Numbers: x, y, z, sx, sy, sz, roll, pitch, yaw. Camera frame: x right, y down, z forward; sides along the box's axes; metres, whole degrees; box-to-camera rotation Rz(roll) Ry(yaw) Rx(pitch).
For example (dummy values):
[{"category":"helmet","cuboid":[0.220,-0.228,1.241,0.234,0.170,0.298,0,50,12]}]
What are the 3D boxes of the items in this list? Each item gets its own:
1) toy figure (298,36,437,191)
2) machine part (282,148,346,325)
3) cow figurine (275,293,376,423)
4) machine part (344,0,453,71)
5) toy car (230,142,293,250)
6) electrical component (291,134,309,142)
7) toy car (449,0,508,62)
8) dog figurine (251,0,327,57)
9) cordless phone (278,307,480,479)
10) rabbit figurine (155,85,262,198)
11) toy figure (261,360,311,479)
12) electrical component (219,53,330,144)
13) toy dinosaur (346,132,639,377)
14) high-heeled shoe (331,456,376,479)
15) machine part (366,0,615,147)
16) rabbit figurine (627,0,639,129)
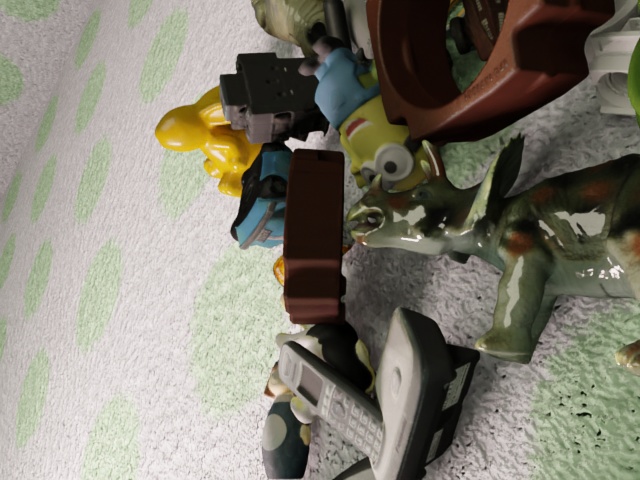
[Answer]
[{"category":"toy figure","cuboid":[0.056,-0.134,0.577,0.180,0.089,0.082,57,163,4]},{"category":"machine part","cuboid":[-0.001,-0.002,0.536,0.179,0.056,0.179,0,-89,-87]},{"category":"cow figurine","cuboid":[0.005,0.111,0.607,0.098,0.068,0.167,-37,52,28]},{"category":"machine part","cuboid":[0.086,-0.239,0.644,0.079,0.079,0.243,-48,44,27]},{"category":"toy car","cuboid":[-0.050,-0.052,0.711,0.109,0.103,0.162,-48,28,37]},{"category":"electrical component","cuboid":[-0.056,-0.177,0.781,0.078,0.102,0.045,22,98,28]},{"category":"toy car","cuboid":[0.166,-0.284,0.550,0.089,0.053,0.202,-11,78,27]},{"category":"dog figurine","cuboid":[-0.033,-0.319,0.817,0.172,0.121,0.190,120,136,-71]},{"category":"cordless phone","cuboid":[0.037,0.117,0.492,0.184,0.089,0.146,27,118,36]},{"category":"rabbit figurine","cuboid":[-0.164,-0.159,0.838,0.162,0.173,0.122,-54,37,27]},{"category":"toy figure","cuboid":[-0.037,0.198,0.634,0.064,0.057,0.154,-3,66,9]},{"category":"electrical component","cuboid":[-0.062,-0.186,0.700,0.058,0.134,0.115,105,152,-55]},{"category":"toy dinosaur","cuboid":[0.211,0.001,0.375,0.405,0.131,0.192,0,76,44]},{"category":"high-heeled shoe","cuboid":[-0.018,0.267,0.563,0.249,0.086,0.145,0,75,44]},{"category":"machine part","cuboid":[0.129,-0.197,0.456,0.201,0.087,0.201,-28,69,61]},{"category":"rabbit figurine","cuboid":[0.263,-0.125,0.324,0.159,0.121,0.170,-50,57,20]}]
